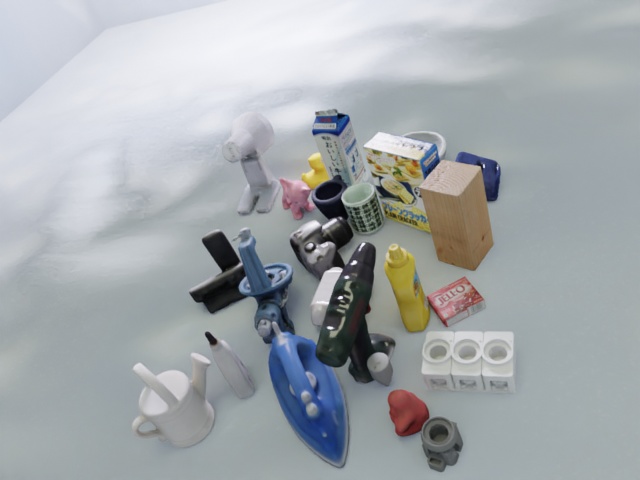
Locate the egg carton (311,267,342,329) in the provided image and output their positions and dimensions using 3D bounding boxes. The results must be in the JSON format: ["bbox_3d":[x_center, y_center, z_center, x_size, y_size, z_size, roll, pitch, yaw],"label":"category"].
[{"bbox_3d":[0.044,0.121,1.185,0.107,0.070,0.150,-1,45,25],"label":"egg carton"}]

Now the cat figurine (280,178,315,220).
[{"bbox_3d":[-0.066,-0.121,1.470,0.067,0.118,0.127,-35,41,-13],"label":"cat figurine"}]

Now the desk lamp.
[{"bbox_3d":[-0.187,-0.215,1.558,0.117,0.214,0.203,-6,42,20],"label":"desk lamp"}]

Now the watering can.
[{"bbox_3d":[-0.276,0.285,1.056,0.100,0.194,0.173,4,47,30],"label":"watering can"}]

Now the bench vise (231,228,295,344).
[{"bbox_3d":[-0.108,0.091,1.173,0.121,0.220,0.207,-26,39,-4],"label":"bench vise"}]

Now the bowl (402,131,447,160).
[{"bbox_3d":[0.241,-0.198,1.443,0.167,0.075,0.167,-13,40,12],"label":"bowl"}]

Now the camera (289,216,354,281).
[{"bbox_3d":[0.012,0.005,1.306,0.137,0.101,0.142,-33,40,-12],"label":"camera"}]

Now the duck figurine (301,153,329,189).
[{"bbox_3d":[-0.006,-0.193,1.547,0.104,0.086,0.077,-21,39,3],"label":"duck figurine"}]

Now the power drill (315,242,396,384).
[{"bbox_3d":[0.070,0.149,1.031,0.075,0.209,0.230,4,46,29],"label":"power drill"}]

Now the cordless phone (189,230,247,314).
[{"bbox_3d":[-0.245,0.063,1.298,0.147,0.185,0.094,-30,40,-8],"label":"cordless phone"}]

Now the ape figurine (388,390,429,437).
[{"bbox_3d":[0.137,0.278,0.946,0.076,0.092,0.078,0,45,26],"label":"ape figurine"}]

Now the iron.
[{"bbox_3d":[-0.026,0.261,1.005,0.118,0.142,0.257,-27,40,-5],"label":"iron"}]

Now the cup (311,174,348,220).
[{"bbox_3d":[0.038,-0.096,1.410,0.091,0.095,0.118,-1,45,25],"label":"cup"}]

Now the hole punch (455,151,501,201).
[{"bbox_3d":[0.362,-0.150,1.317,0.100,0.091,0.109,-2,44,24],"label":"hole punch"}]

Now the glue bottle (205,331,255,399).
[{"bbox_3d":[-0.178,0.228,1.090,0.037,0.173,0.078,-28,40,-6],"label":"glue bottle"}]
